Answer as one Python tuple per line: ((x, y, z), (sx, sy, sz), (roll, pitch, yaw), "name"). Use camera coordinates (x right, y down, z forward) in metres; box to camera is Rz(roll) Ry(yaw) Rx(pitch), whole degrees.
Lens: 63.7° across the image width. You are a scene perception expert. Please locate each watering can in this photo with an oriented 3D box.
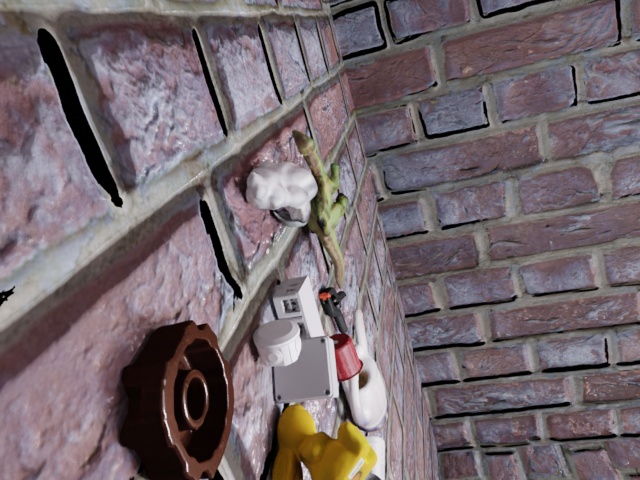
((0.122, 0.371, 1.422), (0.355, 0.104, 0.220), (-78, 154, -57), "watering can")

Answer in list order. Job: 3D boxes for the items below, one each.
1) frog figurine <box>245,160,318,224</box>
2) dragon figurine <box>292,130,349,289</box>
((-0.083, -0.108, 0.993), (0.140, 0.122, 0.157), (49, 5, 35), "frog figurine")
((0.004, -0.062, 1.222), (0.244, 0.122, 0.409), (-32, 108, -80), "dragon figurine")
